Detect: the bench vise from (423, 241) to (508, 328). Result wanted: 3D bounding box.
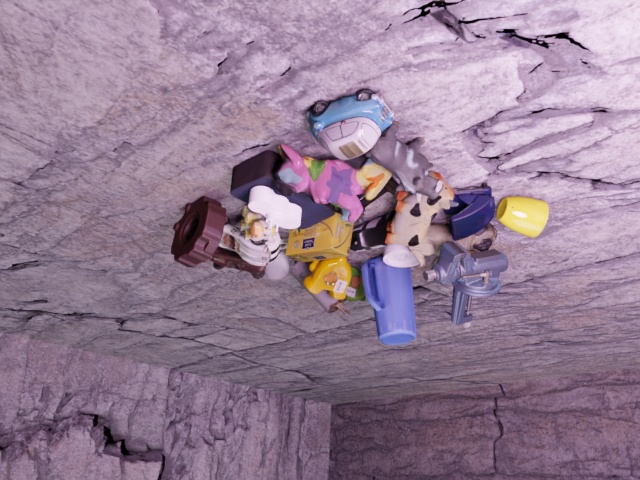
[{"bbox_3d":[0.353,0.119,1.318,0.224,0.129,0.240,-15,121,-26],"label":"bench vise"}]

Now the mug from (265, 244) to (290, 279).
[{"bbox_3d":[-0.140,0.050,1.548,0.110,0.081,0.107,10,144,2],"label":"mug"}]

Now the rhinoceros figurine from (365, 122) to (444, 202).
[{"bbox_3d":[0.174,-0.149,1.065,0.190,0.112,0.073,31,141,-31],"label":"rhinoceros figurine"}]

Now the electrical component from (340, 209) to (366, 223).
[{"bbox_3d":[0.082,-0.069,1.334,0.063,0.021,0.094,1,153,5],"label":"electrical component"}]

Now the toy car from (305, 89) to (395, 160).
[{"bbox_3d":[0.055,-0.199,0.986,0.162,0.103,0.109,-10,152,29],"label":"toy car"}]

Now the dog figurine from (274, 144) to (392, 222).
[{"bbox_3d":[0.014,-0.143,1.103,0.219,0.191,0.108,38,-178,-13],"label":"dog figurine"}]

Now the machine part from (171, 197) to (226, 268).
[{"bbox_3d":[-0.300,-0.020,1.314,0.056,0.179,0.179,28,145,-36],"label":"machine part"}]

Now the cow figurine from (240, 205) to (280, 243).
[{"bbox_3d":[-0.138,-0.032,1.304,0.098,0.068,0.167,6,-165,-19],"label":"cow figurine"}]

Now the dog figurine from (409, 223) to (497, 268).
[{"bbox_3d":[0.330,-0.014,1.358,0.190,0.121,0.172,-33,142,29],"label":"dog figurine"}]

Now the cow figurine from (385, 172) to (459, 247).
[{"bbox_3d":[0.230,-0.067,1.211,0.127,0.085,0.194,13,128,-2],"label":"cow figurine"}]

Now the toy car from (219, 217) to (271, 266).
[{"bbox_3d":[-0.213,0.002,1.391,0.202,0.056,0.073,28,138,18],"label":"toy car"}]

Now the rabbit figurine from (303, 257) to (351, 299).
[{"bbox_3d":[0.017,0.059,1.477,0.122,0.173,0.162,8,109,-12],"label":"rabbit figurine"}]

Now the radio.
[{"bbox_3d":[-0.077,-0.109,1.218,0.131,0.073,0.229,-22,146,39],"label":"radio"}]

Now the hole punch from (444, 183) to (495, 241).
[{"bbox_3d":[0.349,-0.062,1.250,0.116,0.092,0.142,-8,148,13],"label":"hole punch"}]

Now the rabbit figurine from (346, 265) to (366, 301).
[{"bbox_3d":[0.078,0.132,1.678,0.159,0.121,0.170,11,172,-28],"label":"rabbit figurine"}]

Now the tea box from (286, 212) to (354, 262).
[{"bbox_3d":[-0.003,-0.004,1.363,0.170,0.098,0.068,-11,152,43],"label":"tea box"}]

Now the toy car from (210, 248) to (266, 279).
[{"bbox_3d":[-0.247,0.060,1.534,0.202,0.053,0.089,10,141,23],"label":"toy car"}]

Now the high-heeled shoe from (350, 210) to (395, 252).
[{"bbox_3d":[0.178,-0.033,1.367,0.249,0.086,0.145,-21,-177,10],"label":"high-heeled shoe"}]

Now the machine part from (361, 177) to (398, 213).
[{"bbox_3d":[0.116,-0.097,1.230,0.139,0.084,0.039,-30,98,33],"label":"machine part"}]

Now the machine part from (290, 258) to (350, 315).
[{"bbox_3d":[-0.003,0.129,1.553,0.079,0.243,0.079,-38,158,-18],"label":"machine part"}]
